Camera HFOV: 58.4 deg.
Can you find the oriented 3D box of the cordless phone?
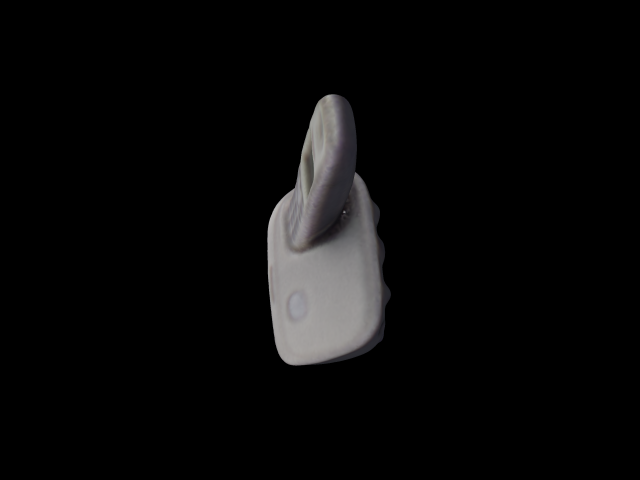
[{"bbox_3d":[0.004,0.001,0.400,0.094,0.185,0.147,-8,66,-3],"label":"cordless phone"}]
